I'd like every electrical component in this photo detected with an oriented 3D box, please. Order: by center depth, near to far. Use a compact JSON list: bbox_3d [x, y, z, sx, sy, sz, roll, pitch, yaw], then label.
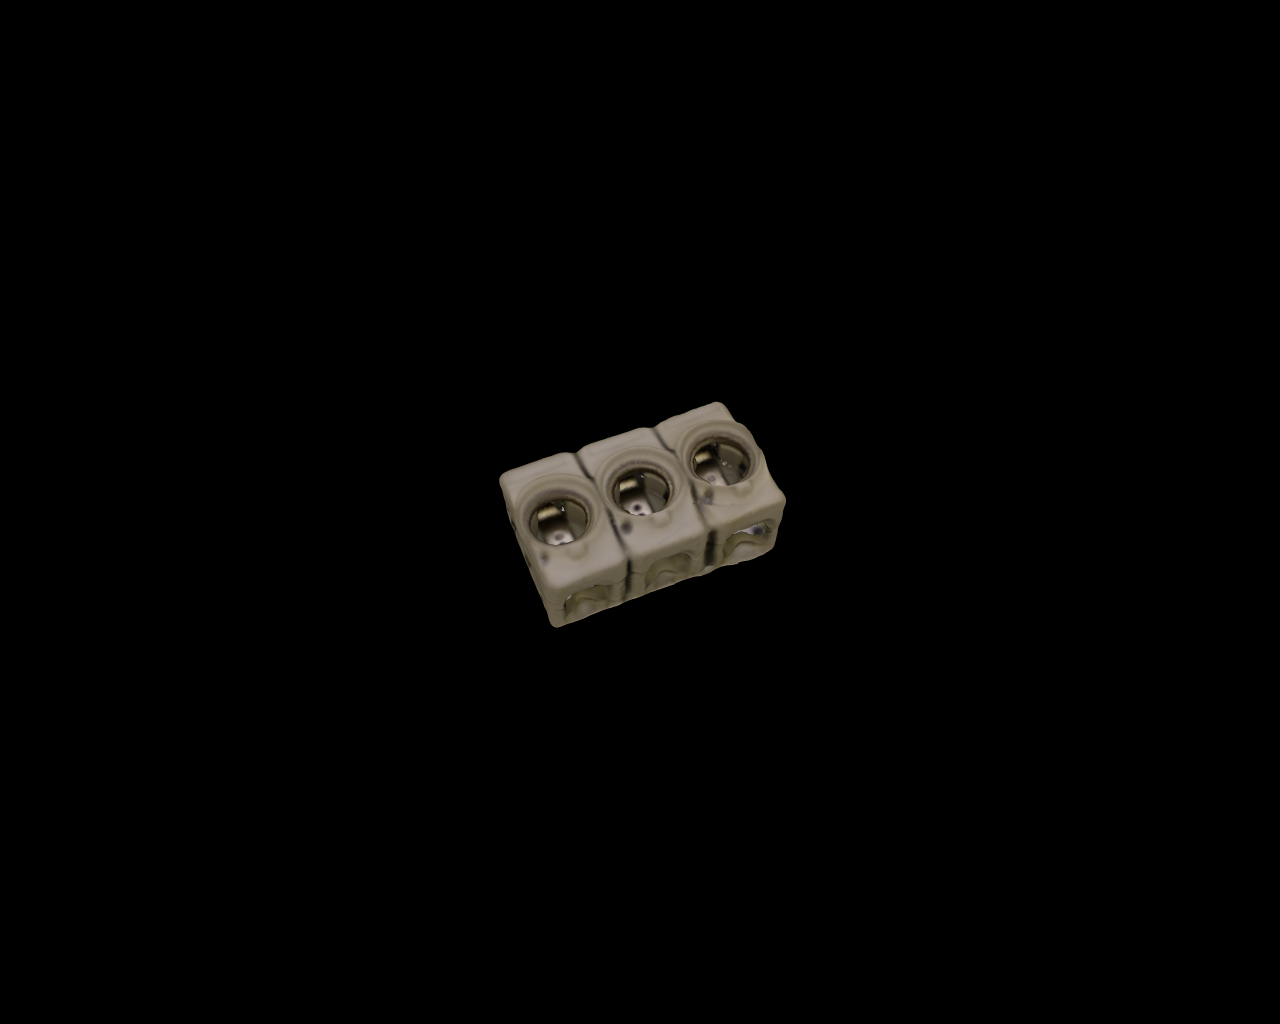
[{"bbox_3d":[0.001,-0.003,0.650,0.150,0.089,0.061,-20,-31,-13],"label":"electrical component"}]
